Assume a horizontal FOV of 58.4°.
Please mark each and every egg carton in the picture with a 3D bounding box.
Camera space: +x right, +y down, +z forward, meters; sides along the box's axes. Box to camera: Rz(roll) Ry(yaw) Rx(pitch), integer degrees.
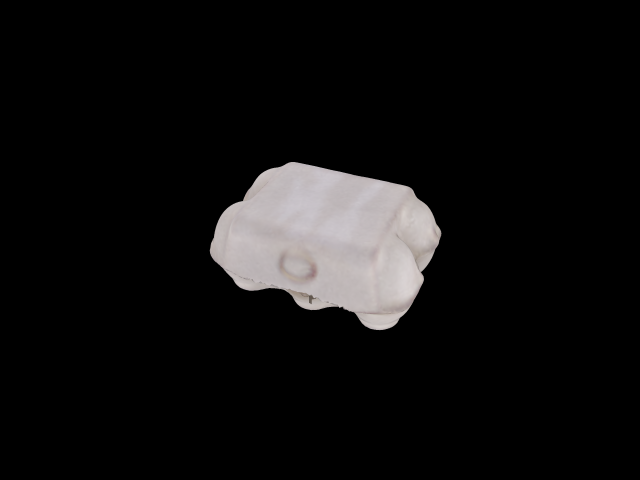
[{"bbox_3d":[0.004,0.001,0.400,0.150,0.069,0.107,14,40,18],"label":"egg carton"}]
